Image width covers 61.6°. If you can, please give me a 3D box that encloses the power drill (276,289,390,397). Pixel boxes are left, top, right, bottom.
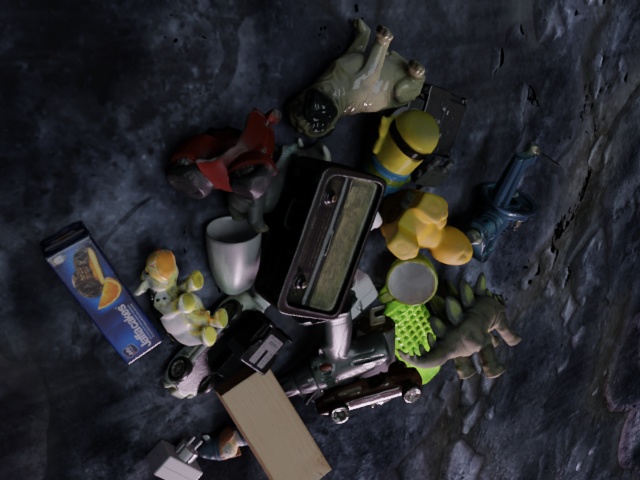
[{"bbox_3d":[0.003,0.183,0.932,0.232,0.086,0.207,-15,122,-3],"label":"power drill"}]

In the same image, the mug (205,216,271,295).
[{"bbox_3d":[-0.124,0.023,0.823,0.109,0.081,0.107,-27,136,-43],"label":"mug"}]

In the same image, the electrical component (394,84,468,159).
[{"bbox_3d":[0.186,-0.210,0.940,0.134,0.058,0.114,5,105,-36],"label":"electrical component"}]

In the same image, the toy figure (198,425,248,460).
[{"bbox_3d":[-0.141,0.345,0.957,0.154,0.058,0.064,-26,94,-21],"label":"toy figure"}]

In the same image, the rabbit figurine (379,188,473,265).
[{"bbox_3d":[0.191,-0.009,0.968,0.173,0.162,0.122,28,91,-17],"label":"rabbit figurine"}]

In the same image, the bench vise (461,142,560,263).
[{"bbox_3d":[0.359,-0.080,1.062,0.223,0.129,0.240,-14,135,-38],"label":"bench vise"}]

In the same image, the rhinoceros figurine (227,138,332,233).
[{"bbox_3d":[-0.060,-0.090,0.805,0.190,0.073,0.111,-33,132,-34],"label":"rhinoceros figurine"}]

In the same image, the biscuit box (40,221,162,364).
[{"bbox_3d":[-0.294,0.076,0.733,0.063,0.059,0.202,-34,125,-18],"label":"biscuit box"}]

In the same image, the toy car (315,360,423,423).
[{"bbox_3d":[0.089,0.273,0.987,0.202,0.089,0.053,-12,116,-6],"label":"toy car"}]

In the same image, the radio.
[{"bbox_3d":[-0.002,-0.002,0.789,0.131,0.073,0.229,12,100,-42],"label":"radio"}]

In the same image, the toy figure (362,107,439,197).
[{"bbox_3d":[0.126,-0.134,0.879,0.082,0.089,0.180,-25,153,-47],"label":"toy figure"}]

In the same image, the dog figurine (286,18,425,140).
[{"bbox_3d":[0.057,-0.215,0.831,0.172,0.121,0.190,34,99,-27],"label":"dog figurine"}]

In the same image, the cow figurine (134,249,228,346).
[{"bbox_3d":[-0.215,0.084,0.780,0.167,0.098,0.068,63,32,-30],"label":"cow figurine"}]

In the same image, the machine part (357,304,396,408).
[{"bbox_3d":[0.111,0.236,1.068,0.079,0.079,0.242,-18,120,-27],"label":"machine part"}]

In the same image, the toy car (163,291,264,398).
[{"bbox_3d":[-0.169,0.168,0.862,0.201,0.056,0.073,-49,135,-6],"label":"toy car"}]

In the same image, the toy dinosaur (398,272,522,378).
[{"bbox_3d":[0.295,0.181,1.095,0.471,0.105,0.198,-26,90,-53],"label":"toy dinosaur"}]

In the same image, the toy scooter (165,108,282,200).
[{"bbox_3d":[-0.117,-0.119,0.714,0.075,0.184,0.135,48,59,-45],"label":"toy scooter"}]

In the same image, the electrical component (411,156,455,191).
[{"bbox_3d":[0.200,-0.118,0.982,0.063,0.021,0.094,5,147,-32],"label":"electrical component"}]

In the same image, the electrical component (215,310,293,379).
[{"bbox_3d":[-0.109,0.176,0.843,0.119,0.048,0.074,-47,134,-11],"label":"electrical component"}]

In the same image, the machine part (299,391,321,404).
[{"bbox_3d":[0.012,0.292,1.044,0.138,0.039,0.084,41,80,-27],"label":"machine part"}]
